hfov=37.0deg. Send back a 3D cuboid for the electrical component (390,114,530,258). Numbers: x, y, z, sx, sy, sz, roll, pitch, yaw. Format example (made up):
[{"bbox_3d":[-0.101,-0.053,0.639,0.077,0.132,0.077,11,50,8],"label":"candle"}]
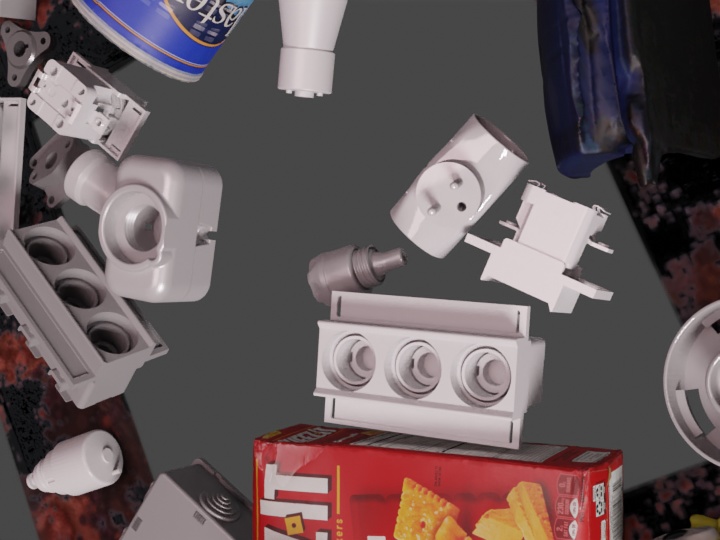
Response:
[{"bbox_3d":[0.054,-0.046,0.617,0.043,0.079,0.077,42,108,3],"label":"electrical component"}]

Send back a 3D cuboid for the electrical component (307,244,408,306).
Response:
[{"bbox_3d":[0.000,0.000,0.668,0.061,0.035,0.035,-18,82,23],"label":"electrical component"}]

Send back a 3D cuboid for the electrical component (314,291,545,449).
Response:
[{"bbox_3d":[0.042,0.056,0.630,0.121,0.063,0.078,4,91,27],"label":"electrical component"}]

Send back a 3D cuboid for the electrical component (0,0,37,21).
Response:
[{"bbox_3d":[-0.269,-0.217,0.800,0.066,0.048,0.055,12,102,26],"label":"electrical component"}]

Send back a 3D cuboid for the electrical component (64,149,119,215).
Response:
[{"bbox_3d":[-0.177,-0.057,0.755,0.046,0.040,0.040,34,104,18],"label":"electrical component"}]

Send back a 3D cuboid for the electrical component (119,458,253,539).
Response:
[{"bbox_3d":[-0.110,0.188,0.713,0.100,0.048,0.099,37,105,22],"label":"electrical component"}]

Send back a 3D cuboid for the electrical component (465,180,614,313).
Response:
[{"bbox_3d":[0.107,-0.013,0.611,0.081,0.042,0.063,25,97,24],"label":"electrical component"}]

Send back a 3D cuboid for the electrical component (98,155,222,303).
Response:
[{"bbox_3d":[-0.135,-0.027,0.722,0.054,0.059,0.095,9,94,27],"label":"electrical component"}]

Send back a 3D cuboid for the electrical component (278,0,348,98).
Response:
[{"bbox_3d":[-0.033,-0.143,0.683,0.044,0.044,0.065,9,98,26],"label":"electrical component"}]

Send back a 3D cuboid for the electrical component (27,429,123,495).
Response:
[{"bbox_3d":[-0.205,0.141,0.766,0.078,0.040,0.040,-21,80,25],"label":"electrical component"}]

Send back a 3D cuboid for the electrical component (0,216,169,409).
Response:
[{"bbox_3d":[-0.203,0.031,0.752,0.121,0.079,0.063,50,132,18],"label":"electrical component"}]

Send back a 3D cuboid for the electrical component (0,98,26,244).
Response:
[{"bbox_3d":[-0.293,-0.069,0.799,0.079,0.063,0.121,4,91,27],"label":"electrical component"}]

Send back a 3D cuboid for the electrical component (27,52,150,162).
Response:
[{"bbox_3d":[-0.191,-0.116,0.749,0.081,0.064,0.042,39,105,22],"label":"electrical component"}]

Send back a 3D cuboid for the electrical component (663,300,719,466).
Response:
[{"bbox_3d":[0.212,0.059,0.558,0.099,0.064,0.099,-5,82,39],"label":"electrical component"}]
